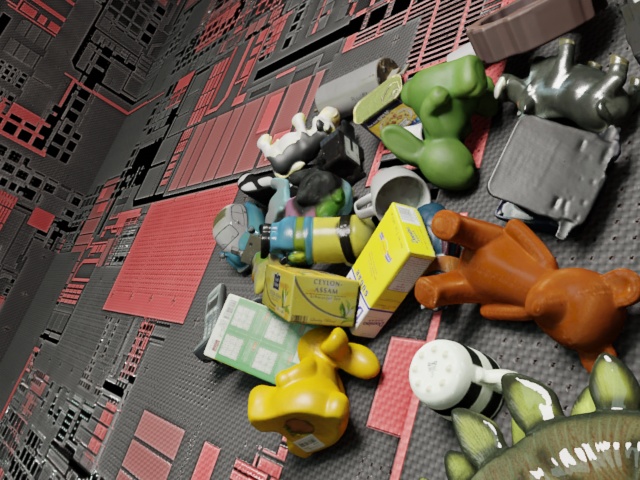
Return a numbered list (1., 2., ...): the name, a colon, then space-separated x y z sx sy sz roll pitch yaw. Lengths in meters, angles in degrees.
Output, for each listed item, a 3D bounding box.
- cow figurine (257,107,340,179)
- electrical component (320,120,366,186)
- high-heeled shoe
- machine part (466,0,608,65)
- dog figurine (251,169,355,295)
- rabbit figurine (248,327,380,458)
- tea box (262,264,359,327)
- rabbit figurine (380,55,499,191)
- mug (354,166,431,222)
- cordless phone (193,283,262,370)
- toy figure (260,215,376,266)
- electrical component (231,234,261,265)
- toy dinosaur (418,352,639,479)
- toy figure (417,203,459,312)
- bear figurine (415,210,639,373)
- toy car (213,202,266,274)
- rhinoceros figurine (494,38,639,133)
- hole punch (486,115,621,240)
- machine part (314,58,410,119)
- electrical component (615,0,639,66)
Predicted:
1. cow figurine: -0.026 -0.184 1.014 0.167 0.068 0.098 -31 53 2
2. electrical component: 0.040 -0.162 0.973 0.048 0.074 0.119 -34 45 30
3. high-heeled shoe: -0.086 -0.132 1.107 0.145 0.086 0.249 -50 40 7
4. machine part: 0.288 -0.296 0.722 0.179 0.056 0.179 -27 17 9
5. dog figurine: -0.040 0.002 0.924 0.192 0.108 0.219 -7 63 46
6. rabbit figurine: -0.006 0.180 0.734 0.162 0.122 0.173 -44 17 32
7. tea box: -0.020 0.078 0.792 0.170 0.098 0.068 -176 93 -70
8. rabbit figurine: 0.168 -0.152 0.756 0.159 0.121 0.170 -3 82 21
9. mug: 0.104 -0.065 0.803 0.110 0.080 0.107 -27 19 10
10. cordless phone: -0.163 0.131 0.997 0.146 0.088 0.184 -43 33 21
11. toy figure: -0.002 0.001 0.826 0.089 0.180 0.082 91 -178 -83
12. electrical component: -0.122 0.019 1.027 0.021 0.094 0.063 51 -122 -82
13. toy dinosaur: 0.199 0.218 0.459 0.471 0.105 0.199 -28 36 24
14. toy figure: 0.154 0.023 0.701 0.058 0.064 0.154 -5 57 5
15. bear figurine: 0.208 0.052 0.556 0.196 0.132 0.120 -135 53 -60
16. toy car: -0.166 -0.022 1.099 0.109 0.102 0.162 -39 41 25
17. rhinoceros figurine: 0.303 -0.182 0.669 0.112 0.073 0.190 -63 35 12
18. hole punch: 0.266 -0.067 0.622 0.116 0.092 0.142 26 81 25
19. machine part: 0.071 -0.283 1.026 0.243 0.079 0.079 -6 59 48
20. electrical component: 0.405 -0.241 0.592 0.115 0.058 0.134 -26 46 41
